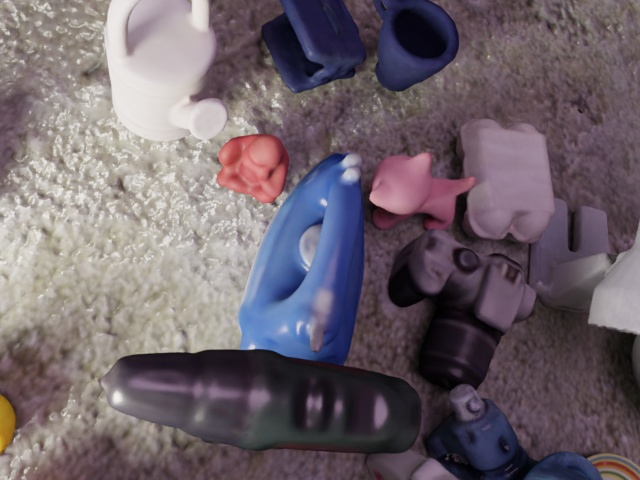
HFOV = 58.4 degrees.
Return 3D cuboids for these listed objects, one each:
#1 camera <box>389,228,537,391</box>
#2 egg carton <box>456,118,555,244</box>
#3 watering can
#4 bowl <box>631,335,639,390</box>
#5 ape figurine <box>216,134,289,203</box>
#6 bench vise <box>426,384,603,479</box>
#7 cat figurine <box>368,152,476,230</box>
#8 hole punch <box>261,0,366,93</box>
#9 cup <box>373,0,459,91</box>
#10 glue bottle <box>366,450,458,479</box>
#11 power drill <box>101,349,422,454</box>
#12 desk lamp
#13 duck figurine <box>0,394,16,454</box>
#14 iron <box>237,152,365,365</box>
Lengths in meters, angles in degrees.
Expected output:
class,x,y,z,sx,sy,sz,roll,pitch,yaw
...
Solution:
class,x,y,z,sx,sy,sz,roll,pitch,yaw
camera,0.142,0.077,0.588,0.143,0.100,0.137,28,68,-6
egg carton,0.213,-0.069,0.670,0.107,0.069,0.150,2,73,-15
watering can,-0.141,-0.173,0.533,0.173,0.193,0.101,39,68,-1
bowl,0.422,0.148,0.661,0.168,0.074,0.167,5,73,-14
ape figurine,-0.061,-0.080,0.583,0.076,0.092,0.078,-28,83,-21
bench vise,0.189,0.225,0.493,0.207,0.219,0.122,36,68,-3
cat figurine,0.103,-0.055,0.608,0.128,0.117,0.067,0,74,-16
hole punch,-0.002,-0.239,0.648,0.101,0.091,0.108,-23,81,-21
cup,0.093,-0.227,0.669,0.092,0.095,0.118,-40,87,-22
glue bottle,0.096,0.217,0.494,0.037,0.173,0.078,-36,86,-22
power drill,-0.047,0.132,0.460,0.230,0.208,0.075,9,72,-13
desk lamp,0.315,0.022,0.593,0.118,0.213,0.203,13,71,-12
duck figurine,-0.302,0.146,0.450,0.105,0.086,0.077,11,71,-12
iron,0.005,0.002,0.550,0.119,0.141,0.258,17,70,-10
